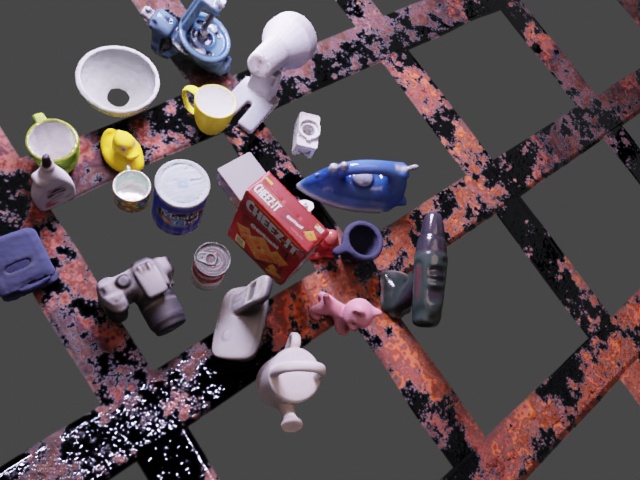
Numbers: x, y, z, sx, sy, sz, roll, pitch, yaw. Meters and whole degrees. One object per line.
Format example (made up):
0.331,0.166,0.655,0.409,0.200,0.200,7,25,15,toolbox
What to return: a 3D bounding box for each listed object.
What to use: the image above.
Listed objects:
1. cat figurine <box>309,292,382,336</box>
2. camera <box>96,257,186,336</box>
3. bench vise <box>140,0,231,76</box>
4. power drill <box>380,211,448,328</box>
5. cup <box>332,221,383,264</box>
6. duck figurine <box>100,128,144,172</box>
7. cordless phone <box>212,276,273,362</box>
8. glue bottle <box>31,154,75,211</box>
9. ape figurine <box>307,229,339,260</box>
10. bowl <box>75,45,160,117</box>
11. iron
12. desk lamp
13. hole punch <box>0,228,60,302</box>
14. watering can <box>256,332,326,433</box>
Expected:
0.055,0.144,1.171,0.128,0.117,0.067,29,63,-6,cat figurine
-0.321,0.113,1.064,0.143,0.100,0.137,-27,80,-26,camera
-0.284,-0.458,1.238,0.208,0.219,0.121,6,67,-17,bench vise
0.199,0.078,1.196,0.076,0.208,0.229,7,67,-16,power drill
0.069,0.021,1.238,0.118,0.095,0.091,-21,77,-25,cup
-0.403,-0.193,1.167,0.078,0.086,0.104,-38,84,-27,duck figurine
-0.136,0.145,1.067,0.094,0.185,0.147,13,65,-13,cordless phone
-0.496,-0.112,1.053,0.078,0.173,0.037,-37,84,-27,glue bottle
0.011,0.004,1.227,0.078,0.092,0.076,31,63,-5,ape figurine
-0.428,-0.324,1.217,0.168,0.074,0.167,7,67,-16,bowl
0.088,-0.141,1.283,0.259,0.141,0.118,1,69,-19,iron
-0.113,-0.375,1.267,0.118,0.213,0.203,35,62,-2,desk lamp
-0.537,0.044,1.023,0.109,0.091,0.101,-28,80,-26,hole punch
-0.048,0.257,1.048,0.101,0.193,0.173,-13,74,-23,watering can
